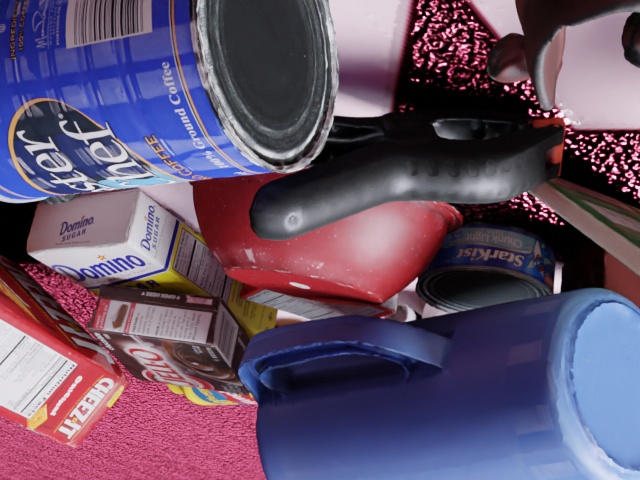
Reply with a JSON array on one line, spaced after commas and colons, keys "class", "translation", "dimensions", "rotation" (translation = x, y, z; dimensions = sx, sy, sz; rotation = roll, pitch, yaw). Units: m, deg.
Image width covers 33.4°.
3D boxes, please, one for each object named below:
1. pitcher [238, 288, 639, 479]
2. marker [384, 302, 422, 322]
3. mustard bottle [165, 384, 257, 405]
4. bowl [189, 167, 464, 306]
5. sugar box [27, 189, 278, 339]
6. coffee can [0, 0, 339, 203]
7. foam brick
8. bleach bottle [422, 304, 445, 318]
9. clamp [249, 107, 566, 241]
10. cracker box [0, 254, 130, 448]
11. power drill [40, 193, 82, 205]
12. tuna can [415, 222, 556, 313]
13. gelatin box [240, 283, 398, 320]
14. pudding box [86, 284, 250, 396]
[{"class": "pitcher", "translation": [0.073, 0.098, 0.631], "dimensions": [0.148, 0.145, 0.243], "rotation": [-12, 174, -42]}, {"class": "marker", "translation": [0.079, 0.069, 0.795], "dimensions": [0.020, 0.020, 0.121], "rotation": [-2, 162, 26]}, {"class": "mustard bottle", "translation": [-0.064, 0.113, 0.925], "dimensions": [0.192, 0.058, 0.096], "rotation": [-4, 153, 31]}, {"class": "bowl", "translation": [-0.004, 0.001, 0.600], "dimensions": [0.162, 0.055, 0.162], "rotation": [11, 169, 2]}, {"class": "sugar box", "translation": [-0.113, 0.025, 0.754], "dimensions": [0.093, 0.048, 0.176], "rotation": [-5, 154, 31]}, {"class": "coffee can", "translation": [-0.077, -0.072, 0.436], "dimensions": [0.141, 0.103, 0.102], "rotation": [-4, 154, 29]}, {"class": "foam brick", "translation": [0.180, 0.031, 0.640], "dimensions": [0.051, 0.053, 0.078], "rotation": [11, 157, -3]}, {"class": "bleach bottle", "translation": [0.202, 0.077, 0.732], "dimensions": [0.251, 0.068, 0.102], "rotation": [-5, 151, 25]}, {"class": "clamp", "translation": [0.035, -0.034, 0.482], "dimensions": [0.171, 0.120, 0.039], "rotation": [-3, 121, -5]}, {"class": "cracker box", "translation": [-0.243, 0.040, 0.718], "dimensions": [0.164, 0.072, 0.213], "rotation": [39, 175, 33]}, {"class": "power drill", "translation": [-0.231, -0.073, 0.559], "dimensions": [0.188, 0.057, 0.184], "rotation": [-1, 152, 16]}, {"class": "tuna can", "translation": [0.104, 0.021, 0.669], "dimensions": [0.086, 0.033, 0.086], "rotation": [8, 157, 3]}, {"class": "gelatin box", "translation": [0.000, 0.032, 0.745], "dimensions": [0.089, 0.030, 0.073], "rotation": [20, 156, -25]}, {"class": "pudding box", "translation": [-0.099, 0.072, 0.745], "dimensions": [0.090, 0.039, 0.113], "rotation": [5, 154, 12]}]
